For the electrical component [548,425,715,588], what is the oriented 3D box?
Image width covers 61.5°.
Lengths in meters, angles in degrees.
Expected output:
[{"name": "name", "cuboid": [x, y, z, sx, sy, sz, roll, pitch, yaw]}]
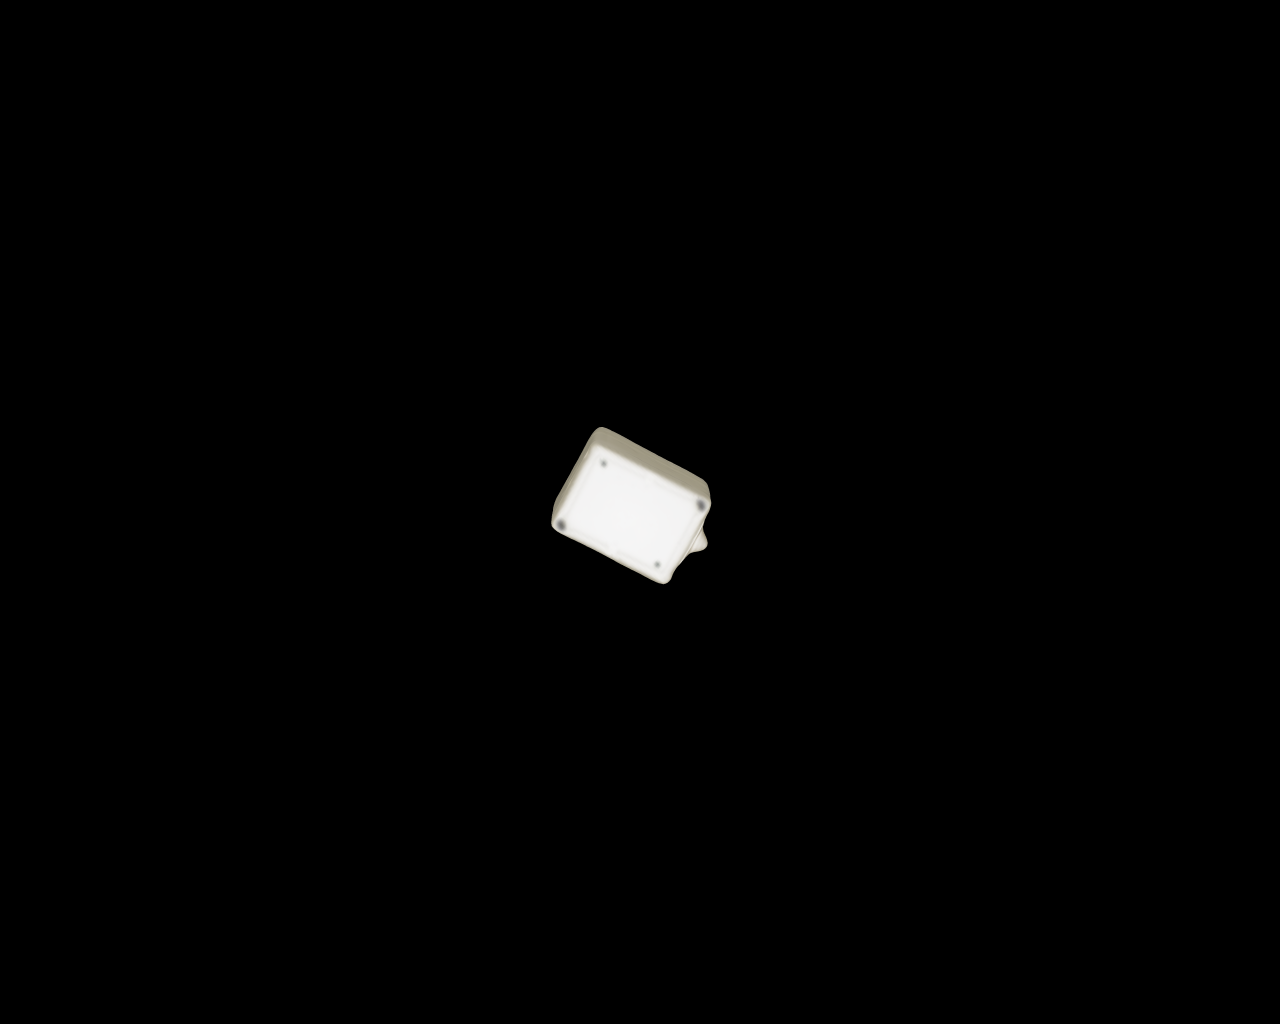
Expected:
[{"name": "electrical component", "cuboid": [0.001, -0.003, 0.650, 0.096, 0.061, 0.061, 27, 14, -7]}]
